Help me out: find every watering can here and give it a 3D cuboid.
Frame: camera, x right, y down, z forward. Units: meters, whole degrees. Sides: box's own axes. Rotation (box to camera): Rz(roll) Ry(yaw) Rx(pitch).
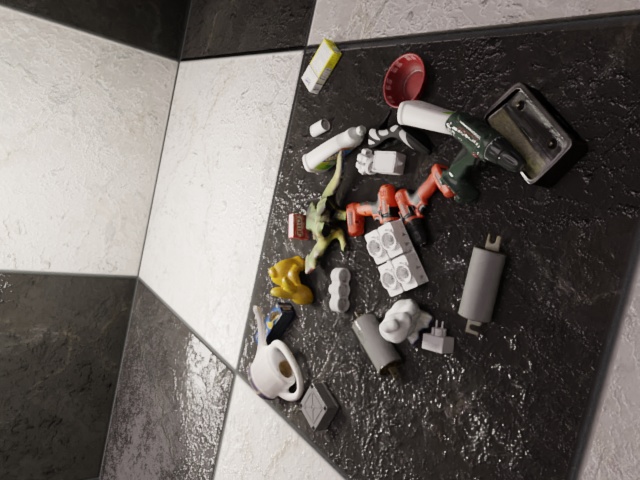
[{"bbox_3d":[-0.181,0.424,1.830,0.104,0.352,0.220,-9,-32,-49],"label":"watering can"}]

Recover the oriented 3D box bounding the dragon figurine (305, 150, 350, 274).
[{"bbox_3d":[0.005,-0.087,1.728,0.122,0.412,0.242,9,-4,-30],"label":"dragon figurine"}]

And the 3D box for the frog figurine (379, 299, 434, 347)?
[{"bbox_3d":[0.204,0.217,1.358,0.159,0.125,0.135,9,-39,-37],"label":"frog figurine"}]
